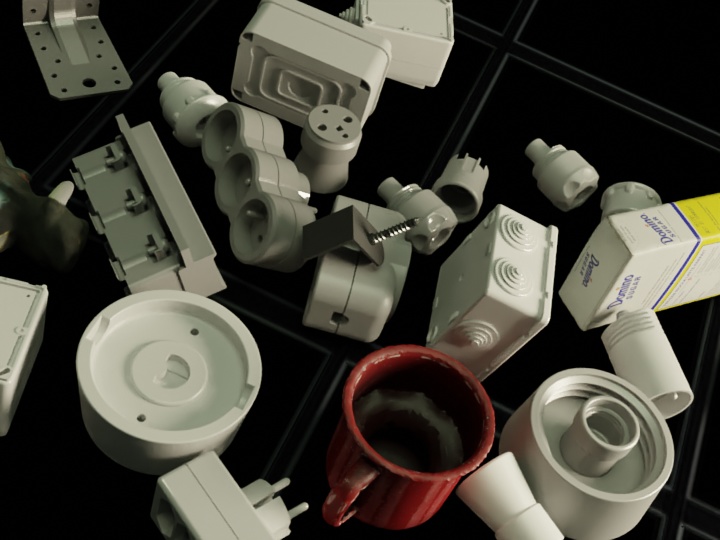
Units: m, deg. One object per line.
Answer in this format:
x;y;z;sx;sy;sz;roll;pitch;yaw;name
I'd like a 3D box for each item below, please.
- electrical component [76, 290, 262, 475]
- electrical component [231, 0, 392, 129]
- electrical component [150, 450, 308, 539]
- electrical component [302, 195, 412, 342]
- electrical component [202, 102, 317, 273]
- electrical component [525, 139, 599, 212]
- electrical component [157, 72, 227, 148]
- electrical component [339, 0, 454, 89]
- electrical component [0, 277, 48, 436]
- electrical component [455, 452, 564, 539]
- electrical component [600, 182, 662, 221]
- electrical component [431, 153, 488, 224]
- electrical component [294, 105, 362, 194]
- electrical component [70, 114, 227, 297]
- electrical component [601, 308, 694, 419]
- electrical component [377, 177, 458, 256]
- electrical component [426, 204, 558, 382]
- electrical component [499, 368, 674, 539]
-0.118;0.073;0.654;0.108;0.060;0.108;9;50;-11;electrical component
-0.039;-0.161;0.860;0.113;0.078;0.057;23;52;2;electrical component
-0.066;0.145;0.620;0.076;0.047;0.083;-25;63;-32;electrical component
0.000;0.000;0.755;0.059;0.053;0.095;16;49;-4;electrical component
-0.062;-0.057;0.786;0.074;0.052;0.138;13;44;-42;electrical component
0.162;-0.081;0.880;0.043;0.043;0.062;-24;61;-32;electrical component
-0.133;-0.128;0.826;0.048;0.048;0.062;-23;55;-31;electrical component
0.027;-0.201;0.924;0.096;0.061;0.061;10;50;-10;electrical component
-0.228;0.045;0.646;0.062;0.061;0.096;14;41;-8;electrical component
0.096;0.152;0.670;0.044;0.044;0.065;-23;67;-31;electrical component
0.214;-0.036;0.860;0.048;0.048;0.062;20;56;-1;electrical component
0.079;-0.065;0.844;0.040;0.040;0.046;24;43;3;electrical component
-0.025;-0.092;0.822;0.045;0.055;0.045;9;50;-11;electrical component
-0.145;-0.033;0.725;0.063;0.078;0.121;-24;61;-11;electrical component
0.203;0.064;0.774;0.043;0.043;0.081;-2;52;-19;electrical component
0.039;-0.044;0.811;0.043;0.043;0.062;-29;64;-34;electrical component
0.089;0.015;0.743;0.048;0.099;0.099;26;48;-13;electrical component
0.152;0.115;0.704;0.108;0.060;0.108;9;50;-11;electrical component
